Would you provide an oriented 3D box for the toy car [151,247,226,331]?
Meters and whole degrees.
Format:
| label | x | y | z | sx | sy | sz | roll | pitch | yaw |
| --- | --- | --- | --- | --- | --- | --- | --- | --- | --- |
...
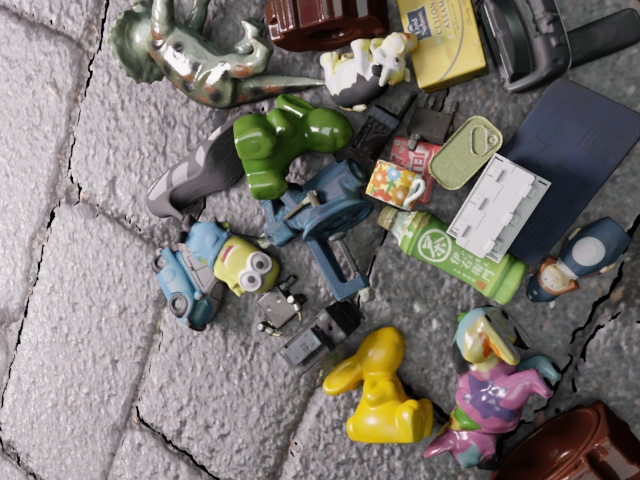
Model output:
| label | x | y | z | sx | sy | sz | roll | pitch | yaw |
| --- | --- | --- | --- | --- | --- | --- | --- | --- | --- |
| toy car | -0.221 | 0.075 | 0.953 | 0.103 | 0.109 | 0.162 | -29 | 72 | -2 |

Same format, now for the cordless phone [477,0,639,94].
| label | x | y | z | sx | sy | sz | roll | pitch | yaw |
| --- | --- | --- | --- | --- | --- | --- | --- | --- | --- |
| cordless phone | 0.316 | -0.289 | 0.707 | 0.184 | 0.088 | 0.146 | -18 | 88 | 12 |

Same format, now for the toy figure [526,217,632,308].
| label | x | y | z | sx | sy | sz | roll | pitch | yaw |
| --- | --- | --- | --- | --- | --- | --- | --- | --- | --- |
| toy figure | 0.344 | 0.033 | 0.735 | 0.154 | 0.057 | 0.064 | -46 | 40 | 22 |

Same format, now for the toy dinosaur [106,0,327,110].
| label | x | y | z | sx | sy | sz | roll | pitch | yaw |
| --- | --- | --- | --- | --- | --- | --- | --- | --- | --- |
| toy dinosaur | -0.190 | -0.293 | 0.889 | 0.405 | 0.131 | 0.192 | 37 | 125 | 7 |

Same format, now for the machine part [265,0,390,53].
| label | x | y | z | sx | sy | sz | roll | pitch | yaw |
| --- | --- | --- | --- | --- | --- | --- | --- | --- | --- |
| machine part | 0.012 | -0.314 | 0.771 | 0.180 | 0.179 | 0.056 | -4 | 97 | 23 |

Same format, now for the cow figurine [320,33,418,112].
| label | x | y | z | sx | sy | sz | roll | pitch | yaw |
| --- | --- | --- | --- | --- | --- | --- | --- | --- | --- |
| cow figurine | 0.074 | -0.239 | 0.775 | 0.167 | 0.068 | 0.098 | 5 | 106 | 56 |

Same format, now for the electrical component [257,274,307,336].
| label | x | y | z | sx | sy | sz | roll | pitch | yaw |
| --- | --- | --- | --- | --- | --- | --- | --- | --- | --- |
| electrical component | -0.067 | 0.117 | 0.915 | 0.102 | 0.045 | 0.078 | -36 | 83 | 22 |

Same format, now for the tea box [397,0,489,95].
| label | x | y | z | sx | sy | sz | roll | pitch | yaw |
| --- | --- | --- | --- | --- | --- | --- | --- | --- | --- |
| tea box | 0.171 | -0.305 | 0.759 | 0.098 | 0.068 | 0.169 | -16 | 91 | 22 |

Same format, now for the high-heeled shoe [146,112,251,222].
| label | x | y | z | sx | sy | sz | roll | pitch | yaw |
| --- | --- | --- | --- | --- | --- | --- | --- | --- | --- |
| high-heeled shoe | -0.215 | -0.136 | 0.952 | 0.248 | 0.086 | 0.145 | -53 | 44 | 1 |

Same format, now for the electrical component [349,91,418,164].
| label | x | y | z | sx | sy | sz | roll | pitch | yaw |
| --- | --- | --- | --- | --- | --- | --- | --- | --- | --- |
| electrical component | 0.095 | -0.175 | 0.798 | 0.048 | 0.075 | 0.119 | 31 | 111 | 1 |

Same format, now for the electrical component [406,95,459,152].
| label | x | y | z | sx | sy | sz | roll | pitch | yaw |
| --- | --- | --- | --- | --- | --- | --- | --- | --- | --- |
| electrical component | 0.163 | -0.166 | 0.785 | 0.063 | 0.021 | 0.094 | 21 | 76 | 20 |

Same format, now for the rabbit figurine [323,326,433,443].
| label | x | y | z | sx | sy | sz | roll | pitch | yaw |
| --- | --- | --- | --- | --- | --- | --- | --- | --- | --- |
| rabbit figurine | 0.096 | 0.224 | 0.842 | 0.162 | 0.122 | 0.173 | -8 | 79 | 32 |

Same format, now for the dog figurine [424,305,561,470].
| label | x | y | z | sx | sy | sz | roll | pitch | yaw |
| --- | --- | --- | --- | --- | --- | --- | --- | --- | --- |
| dog figurine | 0.222 | 0.223 | 0.779 | 0.191 | 0.108 | 0.219 | 48 | 114 | 12 |

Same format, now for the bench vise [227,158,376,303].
| label | x | y | z | sx | sy | sz | roll | pitch | yaw |
| --- | --- | --- | --- | --- | --- | --- | --- | --- | --- |
| bench vise | 0.003 | -0.002 | 0.832 | 0.224 | 0.128 | 0.240 | -32 | 75 | 17 |

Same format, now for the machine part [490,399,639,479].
| label | x | y | z | sx | sy | sz | roll | pitch | yaw |
| --- | --- | --- | --- | --- | --- | --- | --- | --- | --- |
| machine part | 0.314 | 0.309 | 0.697 | 0.201 | 0.201 | 0.087 | -44 | 77 | 21 |

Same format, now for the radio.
| label | x | y | z | sx | sy | sz | roll | pitch | yaw |
| --- | --- | --- | --- | --- | --- | --- | --- | --- | --- |
| radio | 0.308 | -0.091 | 0.726 | 0.131 | 0.073 | 0.229 | 37 | 107 | 15 |

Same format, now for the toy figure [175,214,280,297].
| label | x | y | z | sx | sy | sz | roll | pitch | yaw |
| --- | --- | --- | --- | --- | --- | --- | --- | --- | --- |
| toy figure | -0.151 | 0.022 | 0.906 | 0.180 | 0.089 | 0.082 | 29 | 111 | 9 |

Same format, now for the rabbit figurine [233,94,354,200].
| label | x | y | z | sx | sy | sz | roll | pitch | yaw |
| --- | --- | --- | --- | --- | --- | --- | --- | --- | --- |
| rabbit figurine | -0.036 | -0.150 | 0.815 | 0.170 | 0.159 | 0.121 | -13 | 124 | 0 |

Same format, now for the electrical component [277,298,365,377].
| label | x | y | z | sx | sy | sz | roll | pitch | yaw |
| --- | --- | --- | --- | --- | --- | --- | --- | --- | --- |
| electrical component | 0.001 | 0.152 | 0.845 | 0.115 | 0.134 | 0.058 | -45 | 79 | 18 |
